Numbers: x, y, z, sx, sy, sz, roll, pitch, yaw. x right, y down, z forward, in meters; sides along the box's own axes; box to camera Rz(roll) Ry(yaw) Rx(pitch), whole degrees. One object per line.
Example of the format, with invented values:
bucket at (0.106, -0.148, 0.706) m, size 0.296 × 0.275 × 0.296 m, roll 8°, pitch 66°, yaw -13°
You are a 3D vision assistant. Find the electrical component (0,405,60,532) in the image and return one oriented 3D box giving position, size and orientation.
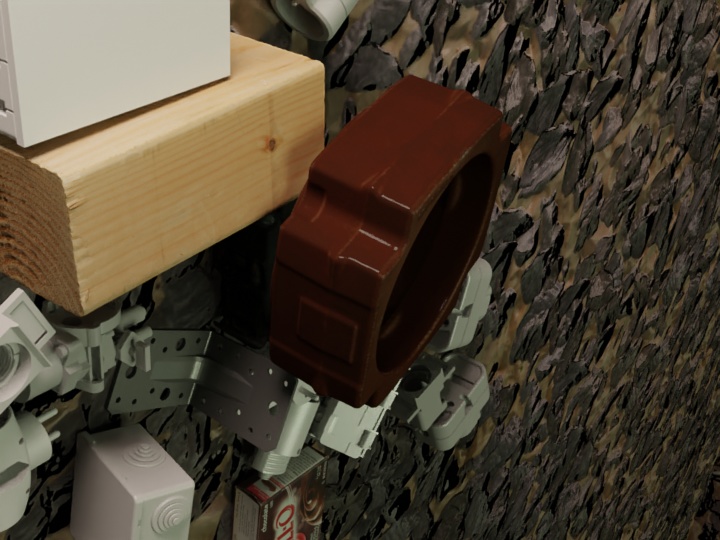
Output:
electrical component at (-0.221, 0.113, 0.673) m, size 0.079 × 0.043 × 0.077 m, roll -31°, pitch 136°, yaw -44°

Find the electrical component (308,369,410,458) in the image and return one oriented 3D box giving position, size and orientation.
electrical component at (-0.001, 0.103, 0.971) m, size 0.079 × 0.063 × 0.121 m, roll 27°, pitch 88°, yaw -18°

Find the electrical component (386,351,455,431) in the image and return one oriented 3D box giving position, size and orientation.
electrical component at (0.060, 0.128, 1.112) m, size 0.081 × 0.042 × 0.063 m, roll -45°, pitch 139°, yaw -27°

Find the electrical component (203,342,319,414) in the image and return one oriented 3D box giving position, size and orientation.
electrical component at (-0.056, 0.086, 0.877) m, size 0.138 × 0.074 × 0.052 m, roll -26°, pitch 132°, yaw -47°

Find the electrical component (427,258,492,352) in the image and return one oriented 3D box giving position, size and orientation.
electrical component at (0.093, 0.030, 1.085) m, size 0.059 × 0.054 × 0.095 m, roll -9°, pitch 119°, yaw -55°

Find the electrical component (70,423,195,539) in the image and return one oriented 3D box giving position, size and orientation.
electrical component at (-0.160, 0.166, 0.752) m, size 0.048 × 0.100 × 0.099 m, roll -9°, pitch 120°, yaw -39°

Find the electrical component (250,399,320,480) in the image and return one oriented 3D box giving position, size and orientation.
electrical component at (-0.069, 0.142, 0.927) m, size 0.043 × 0.043 × 0.081 m, roll 12°, pitch 101°, yaw -59°

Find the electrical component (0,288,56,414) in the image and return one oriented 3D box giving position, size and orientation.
electrical component at (-0.219, 0.047, 0.609) m, size 0.081 × 0.064 × 0.042 m, roll -50°, pitch 147°, yaw -24°

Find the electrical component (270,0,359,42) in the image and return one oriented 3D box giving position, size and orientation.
electrical component at (-0.037, -0.222, 0.709) m, size 0.073 × 0.052 × 0.138 m, roll -57°, pitch 148°, yaw -13°

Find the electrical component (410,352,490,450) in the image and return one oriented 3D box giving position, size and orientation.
electrical component at (0.098, 0.146, 1.175) m, size 0.095 × 0.054 × 0.059 m, roll -48°, pitch 146°, yaw -26°

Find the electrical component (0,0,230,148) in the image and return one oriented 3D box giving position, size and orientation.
electrical component at (-0.146, -0.138, 0.591) m, size 0.150 × 0.062 × 0.089 m, roll -31°, pitch 135°, yaw -44°
